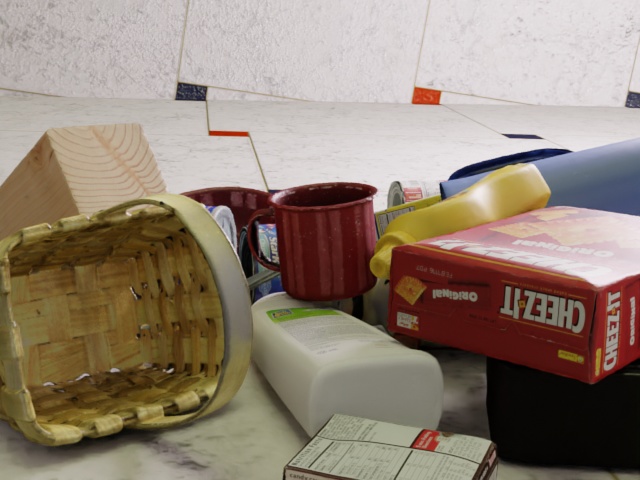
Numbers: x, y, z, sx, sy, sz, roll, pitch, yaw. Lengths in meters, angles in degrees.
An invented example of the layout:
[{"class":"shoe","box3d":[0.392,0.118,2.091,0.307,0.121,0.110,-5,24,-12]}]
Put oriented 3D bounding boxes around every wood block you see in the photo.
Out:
[{"class":"wood block","box3d":[-0.219,-0.006,0.893,0.090,0.091,0.206,-11,-18,-44]}]

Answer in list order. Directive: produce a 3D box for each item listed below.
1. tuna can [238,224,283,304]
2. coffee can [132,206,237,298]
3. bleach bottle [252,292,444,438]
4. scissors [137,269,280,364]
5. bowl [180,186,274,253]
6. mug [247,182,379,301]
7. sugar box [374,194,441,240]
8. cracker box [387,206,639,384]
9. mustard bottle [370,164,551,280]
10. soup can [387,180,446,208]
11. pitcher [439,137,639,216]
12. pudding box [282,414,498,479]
[{"class":"tuna can","box3d":[-0.055,0.027,1.017,0.033,0.086,0.086,-2,14,-14]},{"class":"coffee can","box3d":[-0.161,0.013,1.020,0.140,0.103,0.102,5,14,11]},{"class":"bleach bottle","box3d":[0.002,0.086,0.834,0.102,0.068,0.251,-1,11,-17]},{"class":"scissors","box3d":[-0.084,0.059,0.923,0.201,0.016,0.096,-18,27,-11]},{"class":"bowl","box3d":[-0.112,-0.001,1.149,0.162,0.055,0.162,-4,26,2]},{"class":"mug","box3d":[-0.006,0.001,0.889,0.117,0.081,0.093,0,16,18]},{"class":"sugar box","box3d":[0.129,-0.026,1.250,0.093,0.048,0.177,-10,-5,-37]},{"class":"cracker box","box3d":[0.178,0.029,0.777,0.164,0.072,0.213,11,16,41]},{"class":"mustard bottle","box3d":[0.106,-0.007,0.882,0.191,0.058,0.096,-24,-7,-44]},{"class":"soup can","box3d":[0.146,-0.046,1.402,0.102,0.068,0.068,-1,14,-14]},{"class":"pitcher","box3d":[0.242,-0.031,1.048,0.243,0.149,0.145,-16,-4,3]},{"class":"pudding box","box3d":[0.043,0.145,0.644,0.114,0.039,0.090,5,15,20]}]
